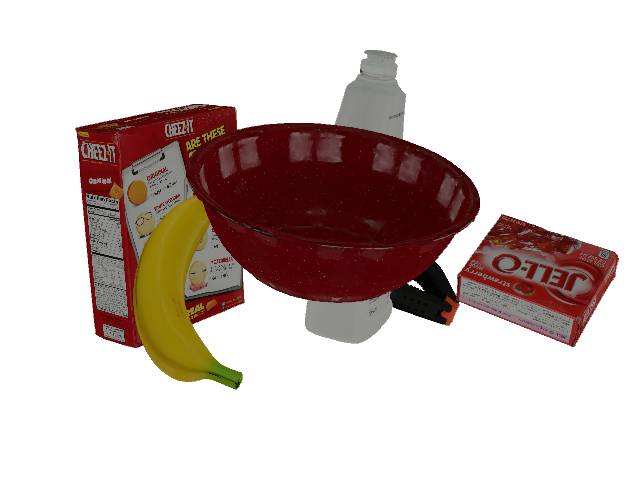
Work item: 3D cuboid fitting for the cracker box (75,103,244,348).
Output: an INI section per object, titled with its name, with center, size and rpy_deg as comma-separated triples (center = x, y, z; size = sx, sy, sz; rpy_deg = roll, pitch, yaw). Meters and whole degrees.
[cracker box]
center = -0.157, -0.020, 1.073
size = 0.072, 0.214, 0.163
rpy_deg = 10, 19, 36

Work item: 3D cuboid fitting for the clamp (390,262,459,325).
[clamp]
center = 0.068, 0.028, 1.233
size = 0.164, 0.036, 0.210
rpy_deg = -19, 50, -38

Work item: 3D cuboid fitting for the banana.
[banana]
center = -0.104, 0.035, 0.788
size = 0.069, 0.198, 0.037
rpy_deg = 6, -46, -19

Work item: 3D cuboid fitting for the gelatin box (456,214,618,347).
[gelatin box]
center = 0.149, 0.025, 0.732
size = 0.089, 0.030, 0.073
rpy_deg = 21, 47, 24

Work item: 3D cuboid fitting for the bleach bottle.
[bleach bottle]
center = 0.039, -0.041, 0.938
size = 0.068, 0.251, 0.102
rpy_deg = 13, 21, 17

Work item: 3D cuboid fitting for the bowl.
[bowl]
center = 0.004, -0.011, 0.595
size = 0.162, 0.055, 0.162
rpy_deg = 6, 27, -3
